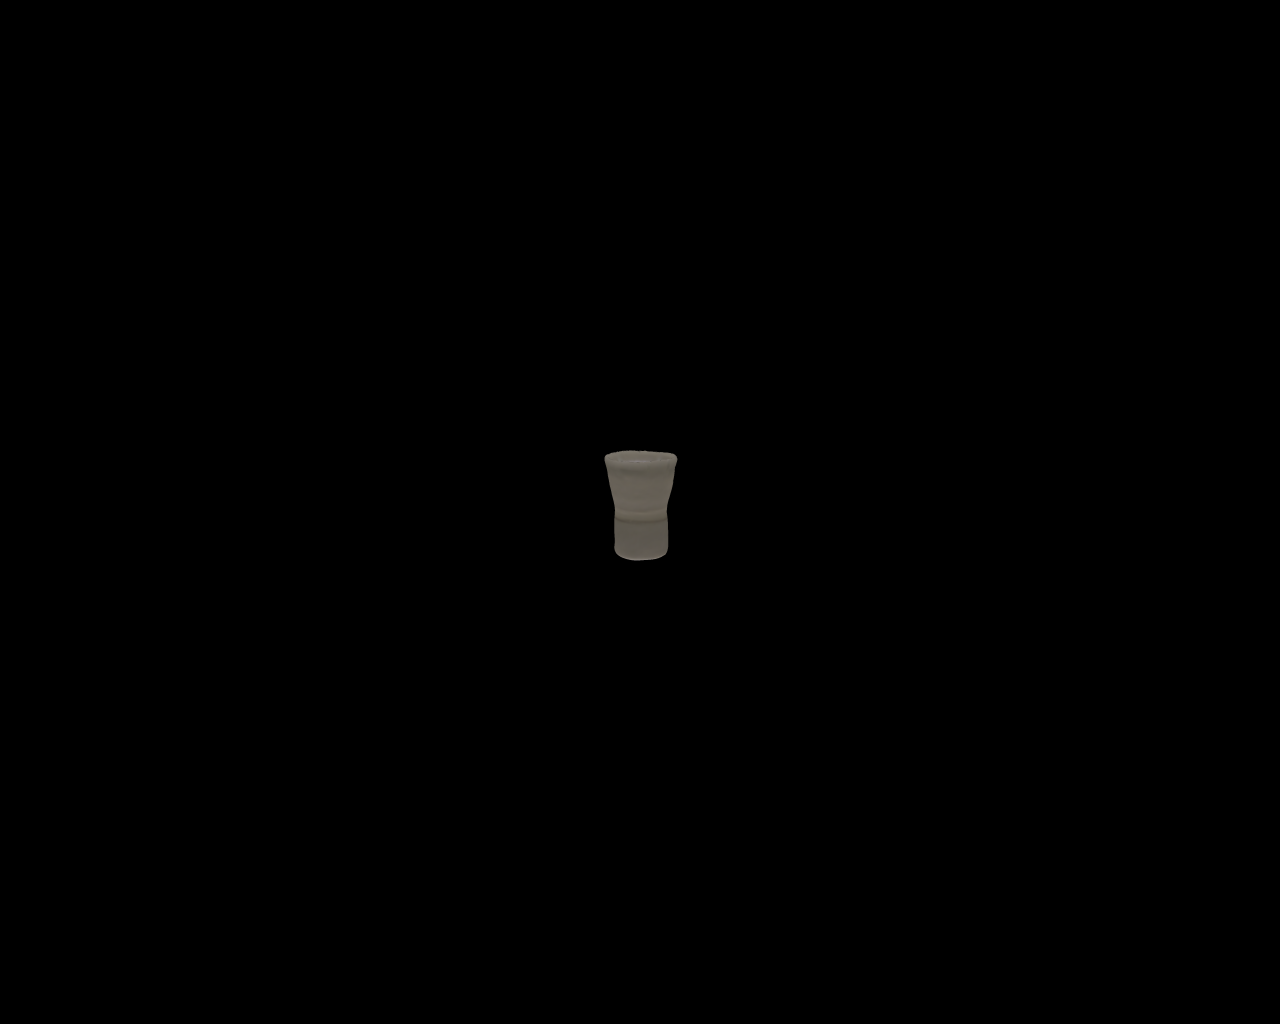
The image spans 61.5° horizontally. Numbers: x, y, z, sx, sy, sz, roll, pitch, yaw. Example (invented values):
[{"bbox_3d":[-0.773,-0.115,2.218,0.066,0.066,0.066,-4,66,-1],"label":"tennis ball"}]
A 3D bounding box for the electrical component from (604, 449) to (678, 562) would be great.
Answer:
[{"bbox_3d":[0.001,-0.003,0.650,0.044,0.065,0.044,0,14,0],"label":"electrical component"}]
